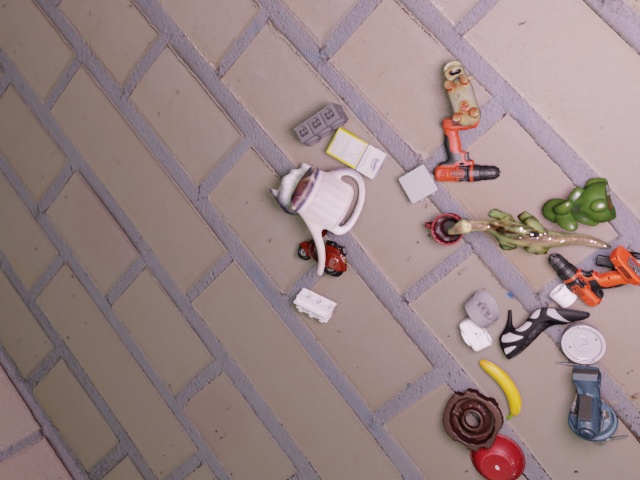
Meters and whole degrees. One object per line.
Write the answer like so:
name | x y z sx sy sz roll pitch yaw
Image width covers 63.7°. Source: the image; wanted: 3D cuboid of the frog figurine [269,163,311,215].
frog figurine | -0.068 -0.162 1.669 0.158 0.125 0.136 -39 115 14

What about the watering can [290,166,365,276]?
watering can | 0.005 -0.080 1.596 0.223 0.104 0.349 28 85 -16

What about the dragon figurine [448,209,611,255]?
dragon figurine | 0.553 -0.012 1.365 0.411 0.243 0.122 7 96 23
